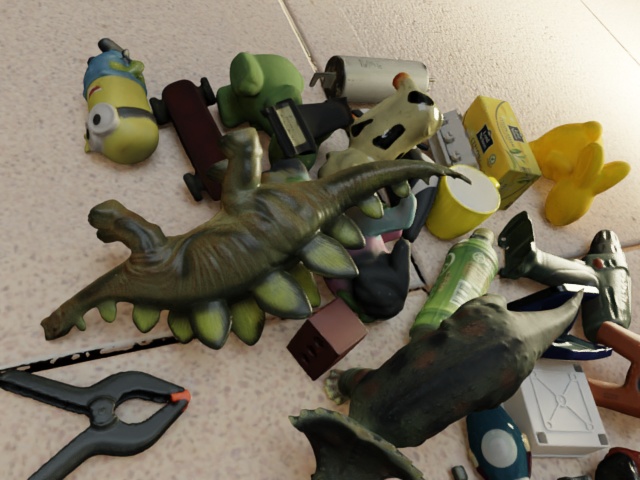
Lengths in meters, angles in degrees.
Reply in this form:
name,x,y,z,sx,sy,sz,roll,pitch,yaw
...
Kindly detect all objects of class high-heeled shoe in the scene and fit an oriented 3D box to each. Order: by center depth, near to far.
name,x,y,z,sx,sy,sz,roll,pitch,yaw
high-heeled shoe,0.095,-0.109,0.797,0.145,0.086,0.249,21,45,-7

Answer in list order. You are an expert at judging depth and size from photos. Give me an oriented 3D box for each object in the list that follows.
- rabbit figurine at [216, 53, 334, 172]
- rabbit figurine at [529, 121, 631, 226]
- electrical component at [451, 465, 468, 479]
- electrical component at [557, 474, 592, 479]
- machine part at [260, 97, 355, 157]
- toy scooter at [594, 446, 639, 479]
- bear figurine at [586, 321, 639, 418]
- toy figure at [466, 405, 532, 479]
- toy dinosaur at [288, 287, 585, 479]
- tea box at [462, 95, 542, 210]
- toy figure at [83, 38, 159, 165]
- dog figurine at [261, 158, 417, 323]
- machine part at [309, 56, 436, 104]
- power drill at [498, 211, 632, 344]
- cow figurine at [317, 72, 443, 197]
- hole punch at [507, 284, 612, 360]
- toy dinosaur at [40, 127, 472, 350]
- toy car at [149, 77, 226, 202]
name,x,y,z,sx,sy,sz,roll,pitch,yaw
rabbit figurine,-0.053,-0.161,0.766,0.159,0.121,0.170,-11,72,-40
rabbit figurine,0.435,-0.105,0.912,0.122,0.162,0.173,27,67,-19
electrical component,0.152,0.290,0.568,0.063,0.021,0.094,-5,59,-26
electrical component,0.292,0.316,0.594,0.078,0.045,0.102,24,50,-4
machine part,-0.011,-0.154,0.699,0.139,0.039,0.084,-32,89,-42
toy scooter,0.406,0.326,0.618,0.135,0.075,0.184,-2,60,-26
bear figurine,0.458,0.191,0.728,0.195,0.120,0.132,16,2,-44
toy figure,0.208,0.262,0.591,0.057,0.064,0.154,20,42,-41
toy dinosaur,0.125,0.134,0.523,0.405,0.192,0.131,-34,85,-5
tea box,0.286,-0.145,0.894,0.068,0.098,0.170,7,52,-20
toy figure,-0.259,-0.180,0.696,0.089,0.082,0.180,-1,55,-22
dog figurine,-0.001,-0.002,0.659,0.219,0.108,0.191,6,83,1
machine part,0.096,-0.271,0.915,0.243,0.079,0.079,-4,58,-27
power drill,0.379,0.036,0.823,0.207,0.086,0.232,28,47,-12
cow figurine,0.082,-0.129,0.746,0.195,0.085,0.127,-36,50,4
hole punch,0.296,0.116,0.690,0.142,0.116,0.092,3,68,-38
toy dinosaur,-0.064,-0.006,0.564,0.471,0.105,0.198,-30,86,-8
toy car,-0.158,-0.133,0.717,0.089,0.053,0.202,-25,68,-12
